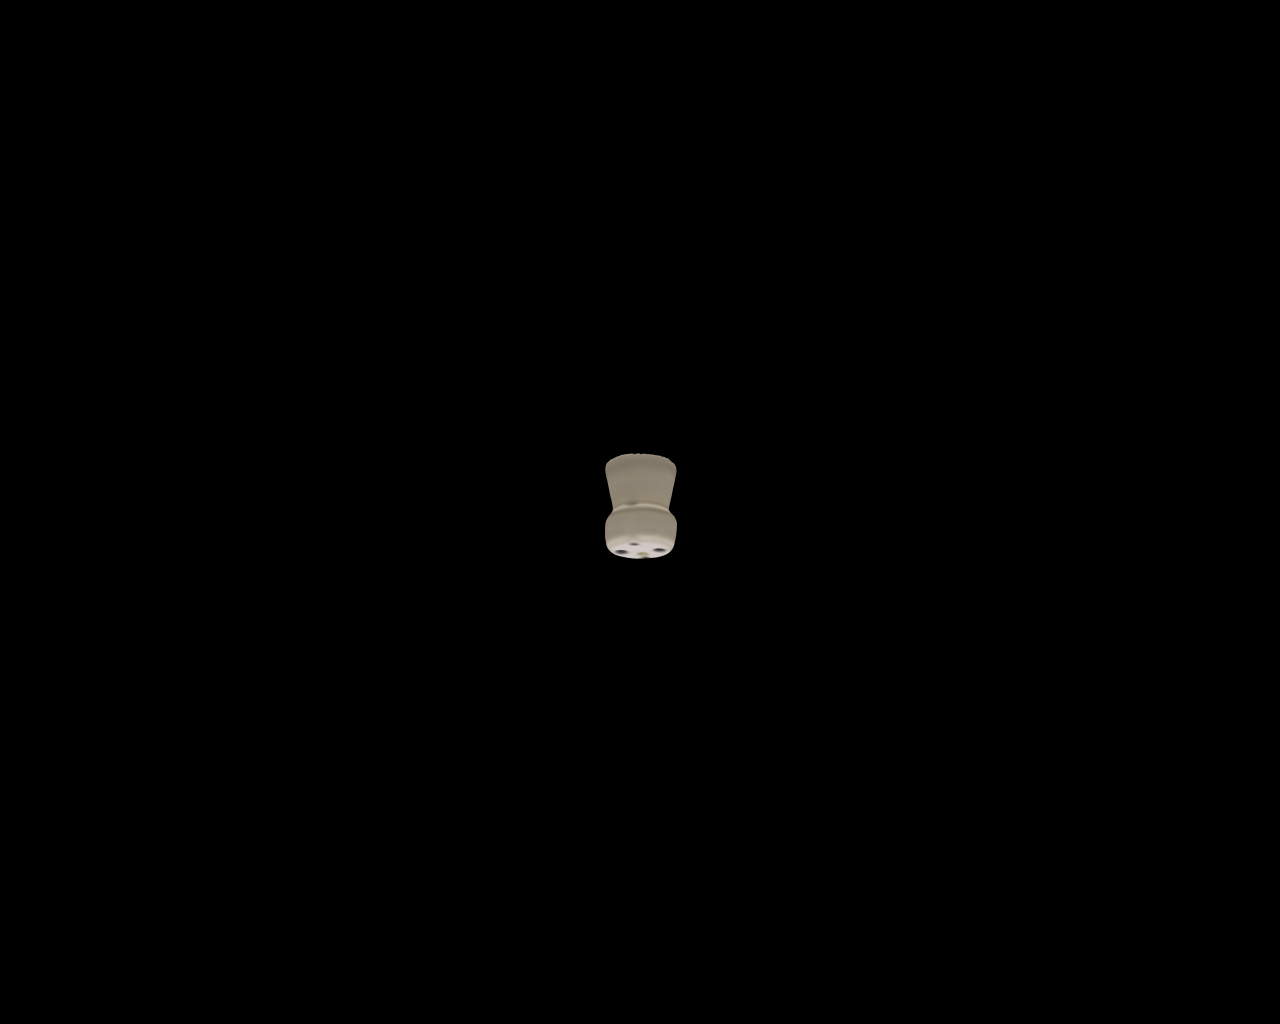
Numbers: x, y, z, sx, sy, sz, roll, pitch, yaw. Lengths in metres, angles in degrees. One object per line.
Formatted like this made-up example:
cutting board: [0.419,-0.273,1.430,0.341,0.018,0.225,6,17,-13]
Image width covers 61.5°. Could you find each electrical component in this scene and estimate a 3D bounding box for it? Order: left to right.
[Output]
electrical component: [0.001,-0.003,0.650,0.045,0.055,0.044,0,-19,0]
